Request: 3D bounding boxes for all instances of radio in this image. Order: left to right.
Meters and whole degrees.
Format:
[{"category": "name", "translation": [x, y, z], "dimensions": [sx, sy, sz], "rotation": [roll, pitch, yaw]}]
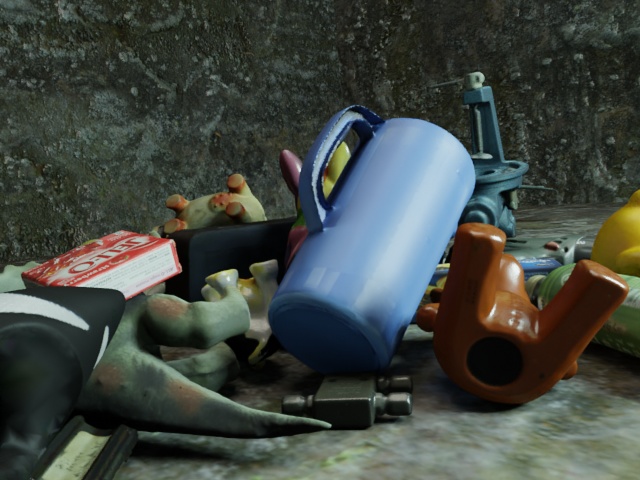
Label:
[{"category": "radio", "translation": [-0.082, 0.041, 0.693], "dimensions": [0.229, 0.131, 0.073], "rotation": [-10, 8, -40]}]

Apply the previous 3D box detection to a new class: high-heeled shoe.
[{"category": "high-heeled shoe", "translation": [-0.130, 0.090, 0.242], "dimensions": [0.145, 0.086, 0.249], "rotation": [5, 28, 20]}]

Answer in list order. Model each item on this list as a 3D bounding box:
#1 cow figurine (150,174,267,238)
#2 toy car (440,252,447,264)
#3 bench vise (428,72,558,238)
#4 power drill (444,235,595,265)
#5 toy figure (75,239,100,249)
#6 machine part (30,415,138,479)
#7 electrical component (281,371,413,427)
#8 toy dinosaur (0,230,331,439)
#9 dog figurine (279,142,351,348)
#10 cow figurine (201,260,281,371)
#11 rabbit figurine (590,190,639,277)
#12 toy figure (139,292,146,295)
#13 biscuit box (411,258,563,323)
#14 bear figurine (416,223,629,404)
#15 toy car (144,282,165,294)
[{"category": "cow figurine", "translation": [-0.170, -0.011, 0.785], "dimensions": [0.195, 0.085, 0.127], "rotation": [-18, -36, 15]}, {"category": "toy car", "translation": [0.097, 0.033, 0.742], "dimensions": [0.161, 0.103, 0.109], "rotation": [18, -14, -38]}, {"category": "bench vise", "translation": [0.229, -0.107, 0.739], "dimensions": [0.129, 0.240, 0.223], "rotation": [0, 18, 37]}, {"category": "power drill", "translation": [0.292, 0.030, 0.734], "dimensions": [0.207, 0.086, 0.232], "rotation": [-13, 7, -30]}, {"category": "toy figure", "translation": [-0.320, 0.070, 0.674], "dimensions": [0.082, 0.089, 0.180], "rotation": [24, 42, 29]}, {"category": "machine part", "translation": [-0.182, 0.134, 0.307], "dimensions": [0.139, 0.039, 0.084], "rotation": [-4, 14, -5]}, {"category": "electrical component", "translation": [0.021, 0.114, 0.392], "dimensions": [0.094, 0.021, 0.063], "rotation": [-6, 5, 10]}, {"category": "toy dinosaur", "translation": [-0.177, 0.087, 0.434], "dimensions": [0.192, 0.131, 0.405], "rotation": [-23, 18, -28]}, {"category": "dog figurine", "translation": [-0.001, -0.002, 0.620], "dimensions": [0.109, 0.219, 0.191], "rotation": [-7, 3, 17]}, {"category": "cow figurine", "translation": [-0.076, 0.084, 0.540], "dimensions": [0.068, 0.098, 0.167], "rotation": [-12, -12, -19]}, {"category": "rabbit figurine", "translation": [0.337, 0.026, 0.484], "dimensions": [0.122, 0.162, 0.173], "rotation": [7, 24, 2]}, {"category": "toy figure", "translation": [-0.249, 0.073, 0.643], "dimensions": [0.058, 0.064, 0.154], "rotation": [-6, -22, 7]}, {"category": "biscuit box", "translation": [0.174, 0.059, 0.622], "dimensions": [0.203, 0.062, 0.059], "rotation": [-4, 7, 15]}, {"category": "bear figurine", "translation": [0.152, 0.049, 0.445], "dimensions": [0.120, 0.131, 0.196], "rotation": [22, 17, 13]}, {"category": "toy car", "translation": [-0.251, 0.074, 0.821], "dimensions": [0.074, 0.056, 0.202], "rotation": [-5, 14, 4]}]
